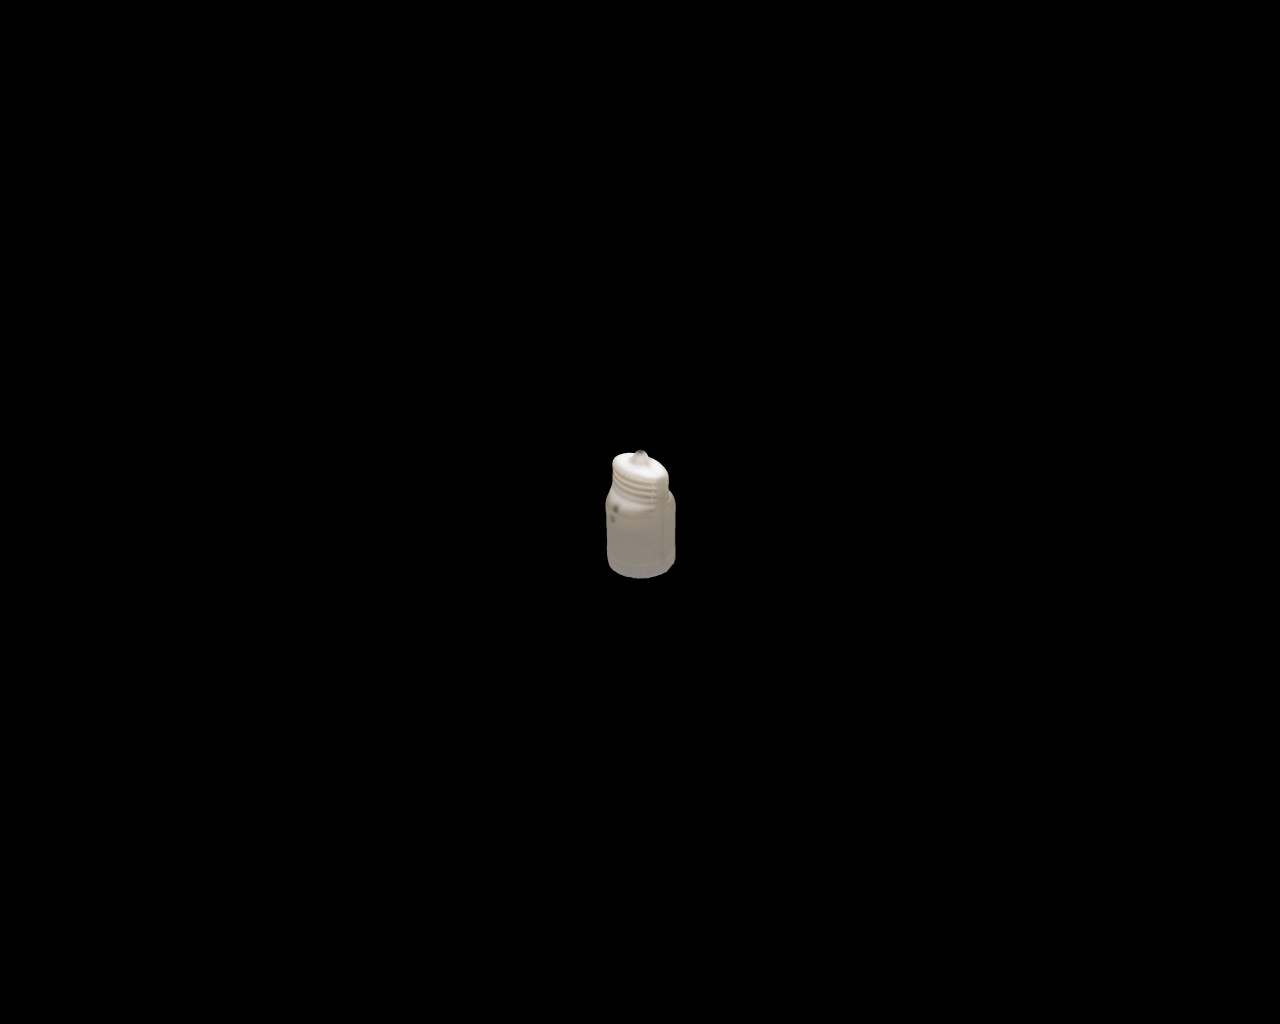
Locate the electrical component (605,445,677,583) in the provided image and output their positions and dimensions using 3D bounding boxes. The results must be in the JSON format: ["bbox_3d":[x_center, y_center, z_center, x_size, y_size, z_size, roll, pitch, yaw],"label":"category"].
[{"bbox_3d":[0.001,-0.003,0.650,0.043,0.080,0.043,0,30,0],"label":"electrical component"}]
